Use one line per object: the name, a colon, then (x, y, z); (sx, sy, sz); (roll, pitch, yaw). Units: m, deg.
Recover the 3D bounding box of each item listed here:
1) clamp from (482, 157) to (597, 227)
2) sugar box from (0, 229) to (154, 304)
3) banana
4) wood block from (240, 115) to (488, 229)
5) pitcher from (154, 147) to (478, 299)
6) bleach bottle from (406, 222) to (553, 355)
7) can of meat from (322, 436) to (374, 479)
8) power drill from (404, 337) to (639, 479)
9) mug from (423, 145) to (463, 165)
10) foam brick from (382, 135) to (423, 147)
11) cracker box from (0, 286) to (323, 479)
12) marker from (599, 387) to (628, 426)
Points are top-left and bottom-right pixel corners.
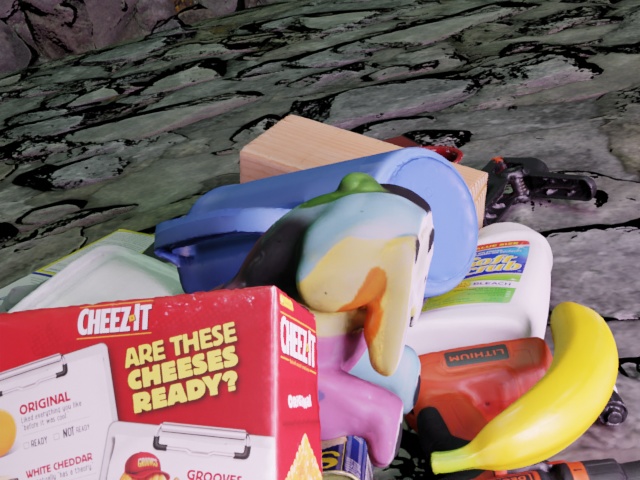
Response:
clamp: (0.213, -0.057, 1.095); (0.120, 0.039, 0.171); (-8, 21, 7)
sugar box: (-0.238, 0.046, 1.067); (0.094, 0.048, 0.175); (10, 33, 45)
banana: (0.136, 0.080, 0.617); (0.070, 0.037, 0.197); (11, 26, 31)
wood block: (0.036, -0.035, 0.972); (0.206, 0.090, 0.090); (20, 38, 26)
pitcher: (-0.005, 0.001, 0.832); (0.243, 0.145, 0.149); (-13, 24, 50)
bleach bottle: (0.131, 0.041, 0.851); (0.103, 0.068, 0.250); (-6, 19, 17)
can of meat: (-0.017, 0.149, 0.653); (0.102, 0.057, 0.084); (-8, 18, 8)
power drill: (0.125, 0.123, 0.639); (0.184, 0.057, 0.187); (-8, 19, 1)
mug: (0.108, -0.038, 1.041); (0.093, 0.081, 0.117); (-28, 25, -37)
foam brick: (0.082, -0.065, 1.134); (0.053, 0.078, 0.051); (-15, 20, -15)
cracker box: (-0.084, 0.139, 0.509); (0.164, 0.213, 0.072); (-6, -18, 17)
marker: (0.191, 0.092, 0.738); (0.020, 0.020, 0.121); (-10, 20, 6)
